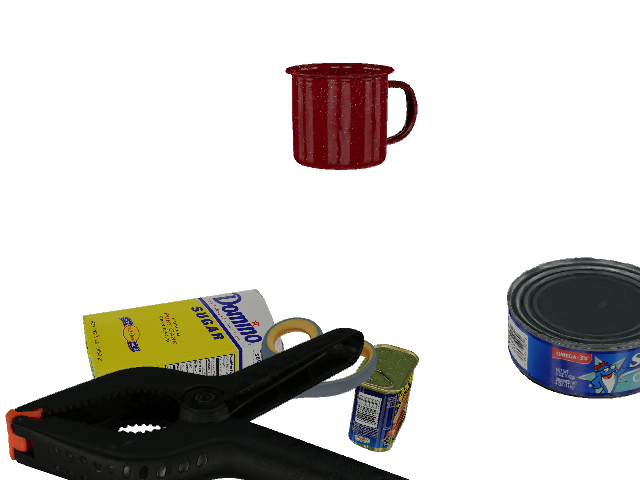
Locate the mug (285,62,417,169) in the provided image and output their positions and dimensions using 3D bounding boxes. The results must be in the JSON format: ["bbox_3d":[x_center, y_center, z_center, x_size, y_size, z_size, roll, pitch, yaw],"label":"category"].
[{"bbox_3d":[0.028,-0.109,0.924,0.117,0.081,0.093,-6,16,-18],"label":"mug"}]

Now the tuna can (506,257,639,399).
[{"bbox_3d":[0.139,0.044,0.551,0.086,0.034,0.086,-4,28,2],"label":"tuna can"}]

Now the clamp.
[{"bbox_3d":[-0.057,0.093,0.573,0.210,0.036,0.164,1,24,-3],"label":"clamp"}]

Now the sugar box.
[{"bbox_3d":[-0.131,0.098,1.016,0.176,0.048,0.093,-11,36,-14],"label":"sugar box"}]

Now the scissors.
[{"bbox_3d":[-0.051,0.104,0.773,0.201,0.016,0.096,-17,36,-29],"label":"scissors"}]

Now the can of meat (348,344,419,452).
[{"bbox_3d":[0.071,0.180,1.217,0.057,0.084,0.102,14,24,14],"label":"can of meat"}]
